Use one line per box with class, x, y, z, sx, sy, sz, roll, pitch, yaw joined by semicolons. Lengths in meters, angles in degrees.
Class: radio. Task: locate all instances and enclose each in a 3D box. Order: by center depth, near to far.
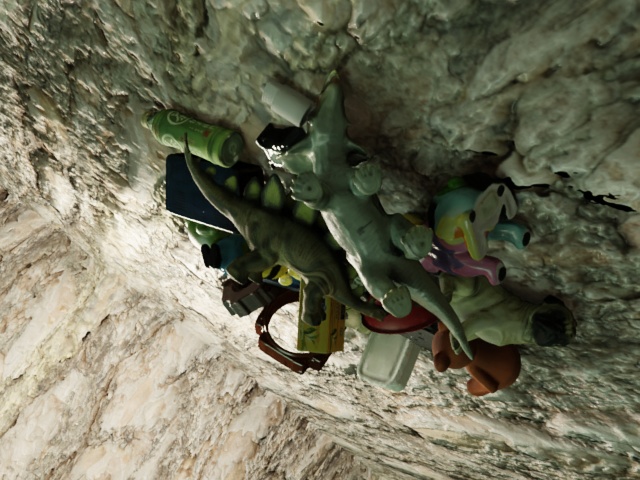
radio;-0.216;-0.100;1.086;0.230;0.073;0.131;15;111;34

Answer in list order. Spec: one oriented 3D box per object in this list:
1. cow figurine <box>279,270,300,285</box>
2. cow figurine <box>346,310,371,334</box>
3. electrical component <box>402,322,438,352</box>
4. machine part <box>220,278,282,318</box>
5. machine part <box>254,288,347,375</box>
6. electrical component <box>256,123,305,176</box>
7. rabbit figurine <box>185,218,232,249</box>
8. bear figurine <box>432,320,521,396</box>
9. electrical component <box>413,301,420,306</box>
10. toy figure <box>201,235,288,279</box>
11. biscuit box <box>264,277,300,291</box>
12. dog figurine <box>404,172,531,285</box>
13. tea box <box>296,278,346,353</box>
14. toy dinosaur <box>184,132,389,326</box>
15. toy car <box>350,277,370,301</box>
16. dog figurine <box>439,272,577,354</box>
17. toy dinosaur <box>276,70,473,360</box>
cow figurine;-0.061;0.048;1.180;0.167;0.098;0.068;30;128;-31
cow figurine;0.050;0.164;1.228;0.195;0.127;0.085;12;144;36
electrical component;0.221;0.180;1.117;0.134;0.058;0.114;25;159;13
machine part;-0.172;0.112;1.357;0.180;0.179;0.056;4;137;48
machine part;-0.048;0.217;1.354;0.201;0.201;0.087;29;150;13
electrical component;-0.041;-0.146;0.882;0.119;0.048;0.074;14;148;37
rabbit figurine;-0.243;-0.067;1.238;0.159;0.121;0.170;40;137;6
bear figurine;0.272;0.217;1.004;0.196;0.120;0.132;17;156;-20
electrical component;0.172;0.066;0.934;0.045;0.102;0.078;-7;169;41
toy figure;-0.139;0.035;1.041;0.082;0.180;0.089;36;119;42
biscuit box;-0.115;0.069;1.256;0.202;0.059;0.063;21;164;-30
dog figurine;0.173;-0.015;0.786;0.219;0.108;0.191;8;145;49
tea box;0.006;0.133;1.055;0.068;0.169;0.098;-1;173;23
toy dinosaur;-0.070;-0.004;0.935;0.471;0.198;0.105;32;-177;-3
toy car;0.092;0.059;1.050;0.056;0.073;0.201;28;154;14
dog figurine;0.299;0.098;0.873;0.191;0.172;0.121;-13;170;13
toy dinosaur;0.066;-0.020;0.738;0.404;0.131;0.192;59;-174;-9
